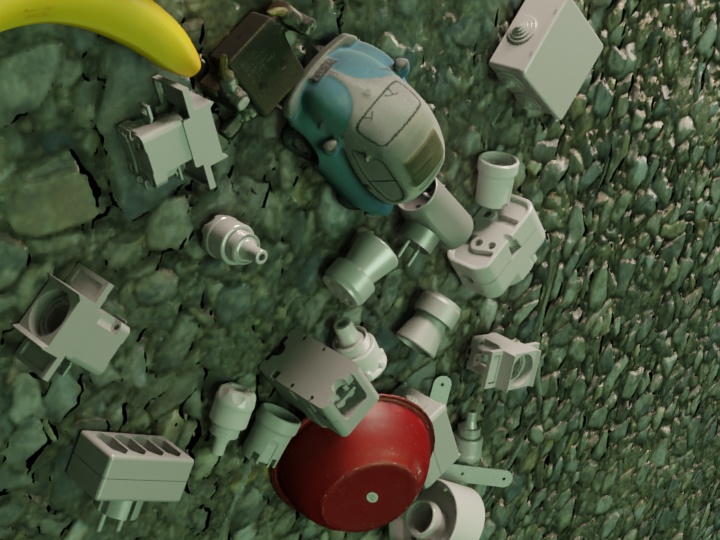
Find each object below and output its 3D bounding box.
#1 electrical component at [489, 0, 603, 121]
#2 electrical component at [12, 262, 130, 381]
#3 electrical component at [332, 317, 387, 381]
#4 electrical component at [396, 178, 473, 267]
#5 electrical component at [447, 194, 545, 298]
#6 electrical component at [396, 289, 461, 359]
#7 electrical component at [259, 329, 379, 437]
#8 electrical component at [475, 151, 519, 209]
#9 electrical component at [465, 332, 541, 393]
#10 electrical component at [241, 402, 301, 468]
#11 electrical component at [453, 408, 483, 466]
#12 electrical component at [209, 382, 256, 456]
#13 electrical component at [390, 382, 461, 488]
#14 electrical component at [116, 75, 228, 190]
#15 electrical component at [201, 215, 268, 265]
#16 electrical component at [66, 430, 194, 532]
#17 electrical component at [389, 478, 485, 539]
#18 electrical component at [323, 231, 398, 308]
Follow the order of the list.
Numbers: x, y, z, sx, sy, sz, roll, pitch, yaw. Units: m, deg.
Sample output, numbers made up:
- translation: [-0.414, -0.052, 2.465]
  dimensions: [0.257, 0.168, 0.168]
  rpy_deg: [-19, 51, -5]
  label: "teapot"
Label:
- translation: [0.178, -0.206, 1.032]
  dimensions: [0.100, 0.048, 0.099]
  rpy_deg: [36, 83, -48]
  label: "electrical component"
- translation: [-0.204, 0.041, 0.772]
  dimensions: [0.081, 0.042, 0.064]
  rpy_deg: [-56, 142, -8]
  label: "electrical component"
- translation: [-0.006, 0.071, 0.988]
  dimensions: [0.048, 0.048, 0.062]
  rpy_deg: [-41, 127, -24]
  label: "electrical component"
- translation: [0.060, -0.040, 0.999]
  dimensions: [0.079, 0.043, 0.077]
  rpy_deg: [-57, 138, -7]
  label: "electrical component"
- translation: [0.139, -0.022, 1.081]
  dimensions: [0.095, 0.054, 0.059]
  rpy_deg: [-50, 137, -15]
  label: "electrical component"
- translation: [0.068, 0.052, 1.052]
  dimensions: [0.055, 0.045, 0.045]
  rpy_deg: [-57, 138, -9]
  label: "electrical component"
- translation: [-0.034, 0.100, 0.938]
  dimensions: [0.050, 0.089, 0.055]
  rpy_deg: [-48, 136, -17]
  label: "electrical component"
- translation: [0.133, -0.088, 1.053]
  dimensions: [0.040, 0.040, 0.046]
  rpy_deg: [-20, 129, -38]
  label: "electrical component"
- translation: [0.151, 0.096, 1.144]
  dimensions: [0.081, 0.064, 0.042]
  rpy_deg: [-5, 113, -44]
  label: "electrical component"
- translation: [-0.080, 0.147, 0.953]
  dimensions: [0.040, 0.040, 0.046]
  rpy_deg: [21, 99, -49]
  label: "electrical component"
- translation: [0.118, 0.181, 1.176]
  dimensions: [0.035, 0.035, 0.061]
  rpy_deg: [-11, 115, -42]
  label: "electrical component"
- translation: [-0.112, 0.128, 0.914]
  dimensions: [0.035, 0.035, 0.061]
  rpy_deg: [9, 105, -47]
  label: "electrical component"
- translation: [0.051, 0.164, 1.078]
  dimensions: [0.061, 0.062, 0.096]
  rpy_deg: [-40, 133, -25]
  label: "electrical component"
- translation: [-0.137, -0.093, 0.773]
  dimensions: [0.064, 0.042, 0.081]
  rpy_deg: [-32, 129, -26]
  label: "electrical component"
- translation: [-0.095, -0.019, 0.837]
  dimensions: [0.035, 0.061, 0.035]
  rpy_deg: [-22, 124, -37]
  label: "electrical component"
- translation: [-0.187, 0.172, 0.850]
  dimensions: [0.083, 0.047, 0.075]
  rpy_deg: [15, 98, -48]
  label: "electrical component"
- translation: [0.081, 0.268, 1.137]
  dimensions: [0.064, 0.099, 0.099]
  rpy_deg: [33, 85, -42]
  label: "electrical component"
- translation: [0.000, 0.000, 0.957]
  dimensions: [0.055, 0.045, 0.045]
  rpy_deg: [-48, 136, -17]
  label: "electrical component"
